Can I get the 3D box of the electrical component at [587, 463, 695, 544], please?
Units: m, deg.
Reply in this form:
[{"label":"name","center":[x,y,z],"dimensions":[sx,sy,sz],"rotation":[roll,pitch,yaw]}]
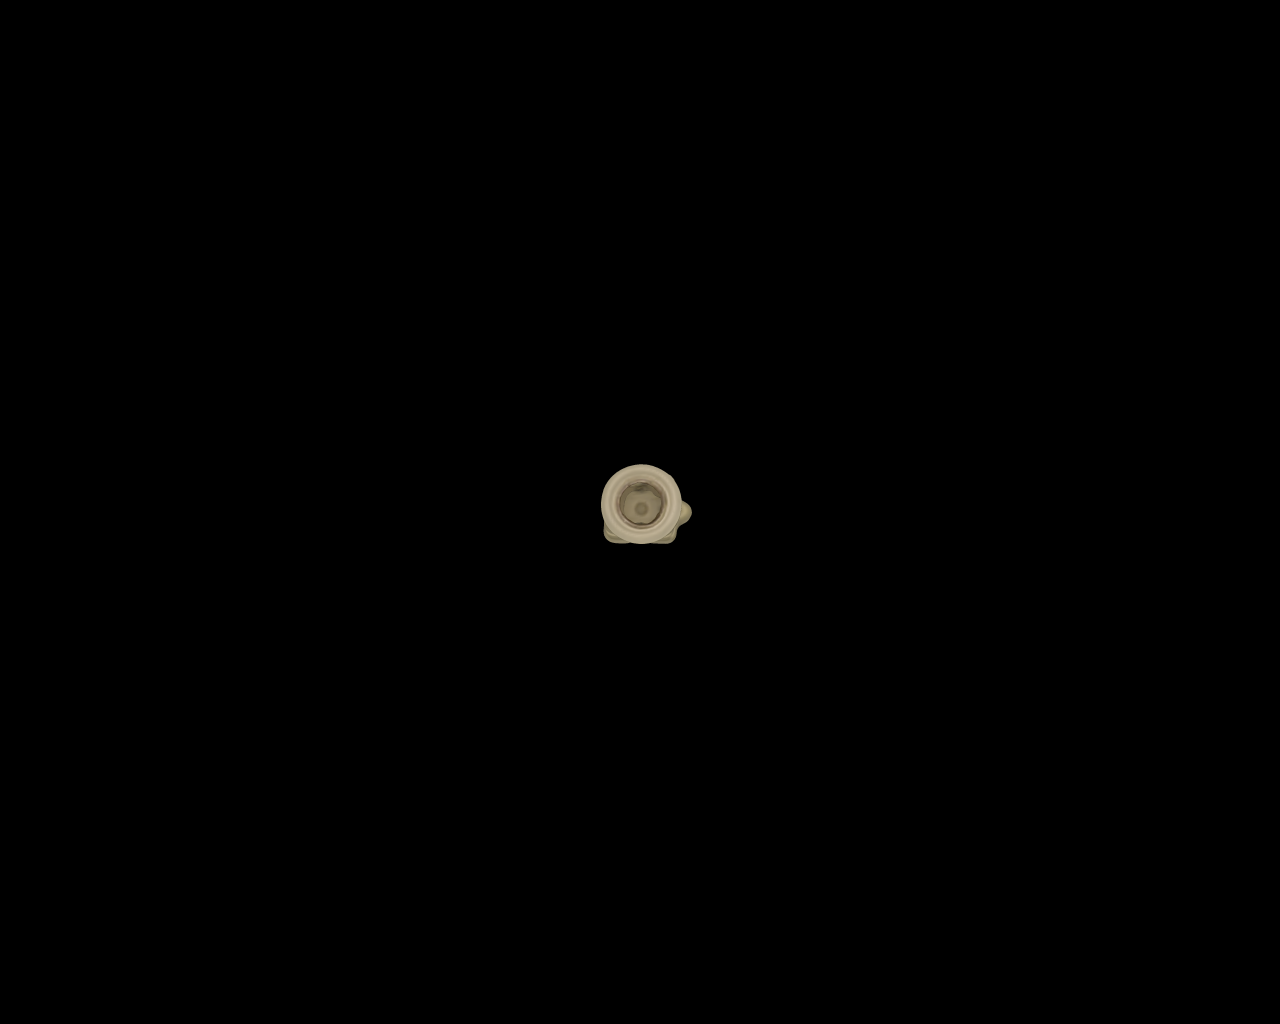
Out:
[{"label":"electrical component","center":[0.001,-0.003,0.650],"dimensions":[0.066,0.048,0.055],"rotation":[0,-9,0]}]
